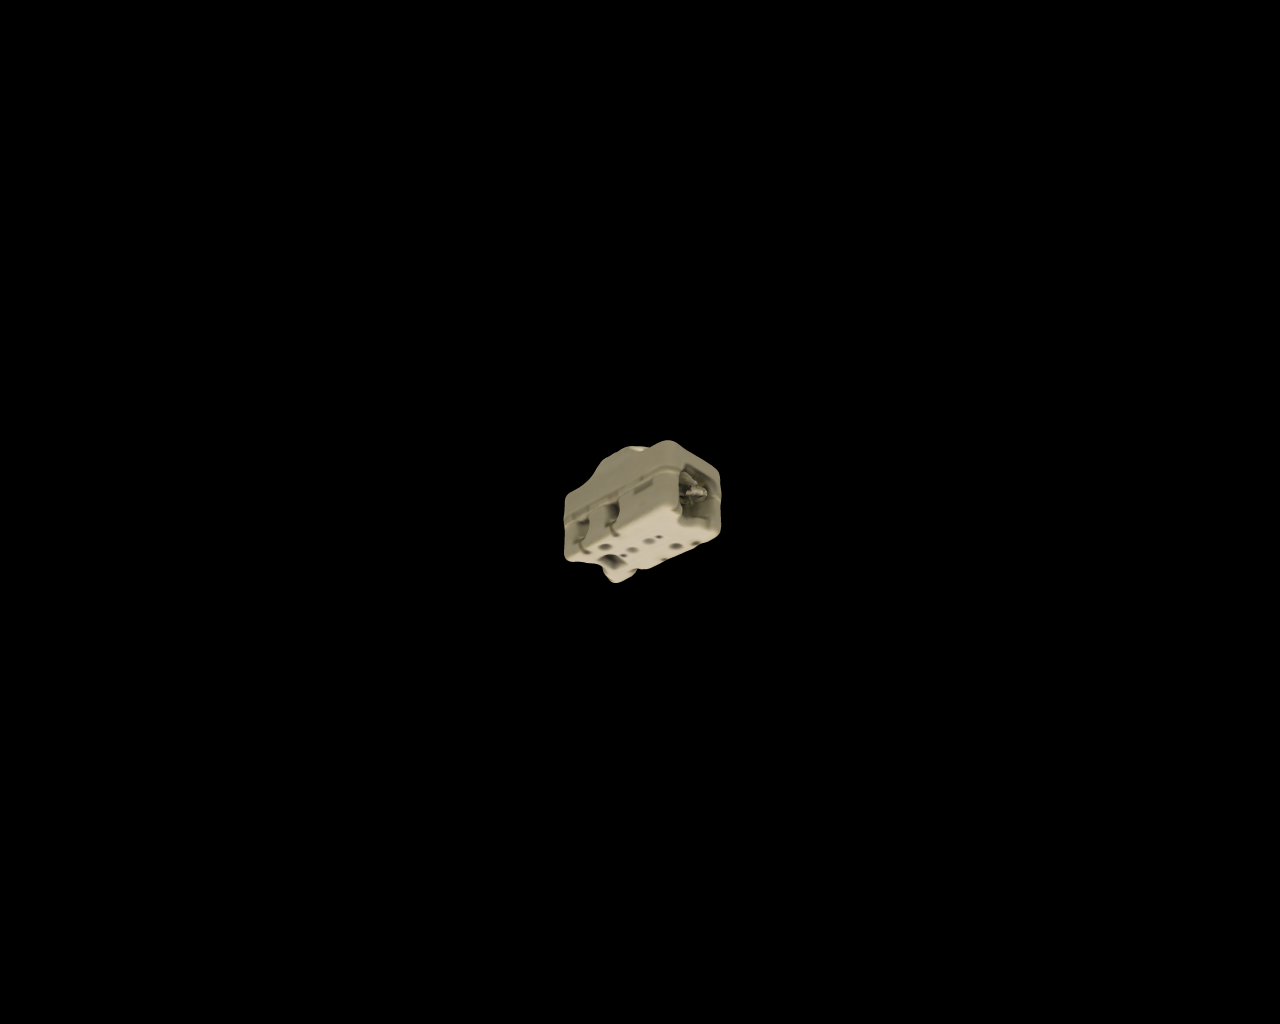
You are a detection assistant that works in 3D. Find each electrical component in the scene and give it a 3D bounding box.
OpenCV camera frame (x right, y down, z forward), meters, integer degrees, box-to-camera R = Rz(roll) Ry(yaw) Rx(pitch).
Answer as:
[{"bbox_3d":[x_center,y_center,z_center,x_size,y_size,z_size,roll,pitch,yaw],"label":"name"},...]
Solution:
[{"bbox_3d":[0.001,-0.003,0.650,0.089,0.056,0.050,-27,-42,36],"label":"electrical component"}]
